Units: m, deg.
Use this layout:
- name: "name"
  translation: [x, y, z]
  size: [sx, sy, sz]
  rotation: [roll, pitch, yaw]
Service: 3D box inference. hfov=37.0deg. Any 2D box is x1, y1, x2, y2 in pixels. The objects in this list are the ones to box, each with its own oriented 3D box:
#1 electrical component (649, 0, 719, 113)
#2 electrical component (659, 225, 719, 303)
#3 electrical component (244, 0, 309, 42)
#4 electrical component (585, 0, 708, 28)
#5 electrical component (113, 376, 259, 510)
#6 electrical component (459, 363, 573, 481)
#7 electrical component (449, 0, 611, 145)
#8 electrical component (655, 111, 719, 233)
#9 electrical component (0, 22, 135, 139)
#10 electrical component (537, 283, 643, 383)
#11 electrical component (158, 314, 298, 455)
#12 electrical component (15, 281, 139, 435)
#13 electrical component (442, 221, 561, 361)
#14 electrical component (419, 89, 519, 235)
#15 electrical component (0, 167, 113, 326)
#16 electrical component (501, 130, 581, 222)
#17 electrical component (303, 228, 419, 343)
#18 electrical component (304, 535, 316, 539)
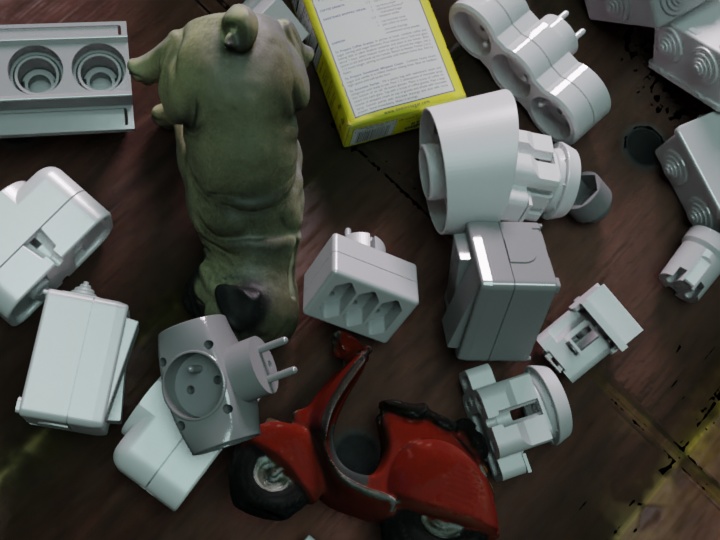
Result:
- name: "electrical component"
  translation: [0.283, -0.173, 0.822]
  size: [0.100, 0.048, 0.099]
  rotation: [-23, 42, -15]
- name: "electrical component"
  translation: [0.251, -0.004, 0.802]
  size: [0.040, 0.040, 0.046]
  rotation: [40, 79, 1]
- name: "electrical component"
  translation: [-0.076, -0.165, 0.774]
  size: [0.055, 0.066, 0.048]
  rotation: [-48, 123, -9]
- name: "electrical component"
  translation: [0.227, -0.227, 0.824]
  size: [0.100, 0.100, 0.048]
  rotation: [-31, 118, -16]
- name: "electrical component"
  translation: [-0.114, 0.100, 0.700]
  size: [0.059, 0.053, 0.095]
  rotation: [37, 73, 0]
- name: "electrical component"
  translation: [0.109, 0.099, 0.740]
  size: [0.057, 0.058, 0.078]
  rotation: [-17, 80, -11]
- name: "electrical component"
  translation: [0.139, -0.168, 0.815]
  size: [0.074, 0.052, 0.138]
  rotation: [-41, 87, -17]
- name: "electrical component"
  translation: [0.286, -0.077, 0.821]
  size: [0.100, 0.048, 0.099]
  rotation: [-23, 82, -15]
- name: "electrical component"
  translation: [-0.218, -0.124, 0.732]
  size: [0.121, 0.063, 0.078]
  rotation: [-5, 77, -12]
- name: "electrical component"
  translation: [0.158, 0.045, 0.757]
  size: [0.064, 0.081, 0.042]
  rotation: [-39, 85, 6]
- name: "electrical component"
  translation: [-0.076, 0.064, 0.654]
  size: [0.079, 0.044, 0.077]
  rotation: [-21, 79, 15]
- name: "electrical component"
  translation: [-0.178, 0.055, 0.695]
  size: [0.061, 0.061, 0.096]
  rotation: [11, 74, -8]
- name: "electrical component"
  translation: [0.090, 0.020, 0.741]
  size: [0.061, 0.096, 0.061]
  rotation: [1, 47, -10]
- name: "electrical component"
  translation: [0.076, -0.074, 0.757]
  size: [0.064, 0.099, 0.099]
  rotation: [-8, 78, -6]
- name: "electrical component"
  translation: [-0.219, -0.019, 0.711]
  size: [0.059, 0.053, 0.095]
  rotation: [41, 73, 1]
- name: "electrical component"
  translation: [0.124, -0.068, 0.782]
  size: [0.057, 0.058, 0.078]
  rotation: [9, 50, -13]
- name: "electrical component"
  translation: [0.000, 0.000, 0.747]
  size: [0.066, 0.047, 0.076]
  rotation: [21, 40, -20]
- name: "electrical component"
  translation: [-0.013, 0.197, 0.705]
  size: [0.061, 0.035, 0.035]
  rotation: [38, 73, 3]
